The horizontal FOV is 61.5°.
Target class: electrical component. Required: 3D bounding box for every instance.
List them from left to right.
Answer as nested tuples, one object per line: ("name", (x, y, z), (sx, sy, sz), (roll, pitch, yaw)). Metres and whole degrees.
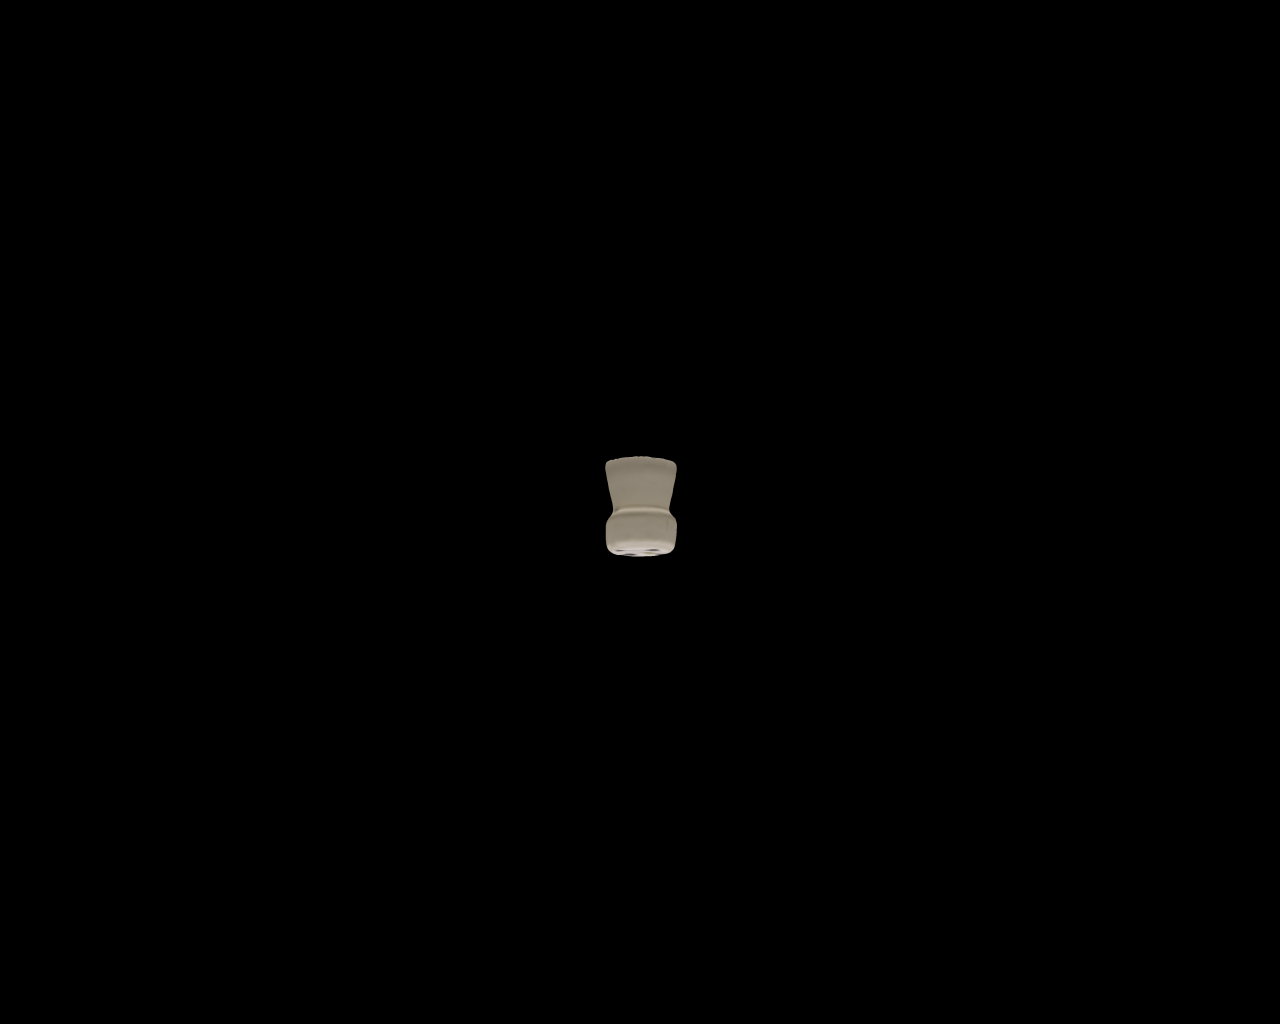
("electrical component", (0.001, -0.003, 0.650), (0.045, 0.055, 0.045), (0, -11, 0))
